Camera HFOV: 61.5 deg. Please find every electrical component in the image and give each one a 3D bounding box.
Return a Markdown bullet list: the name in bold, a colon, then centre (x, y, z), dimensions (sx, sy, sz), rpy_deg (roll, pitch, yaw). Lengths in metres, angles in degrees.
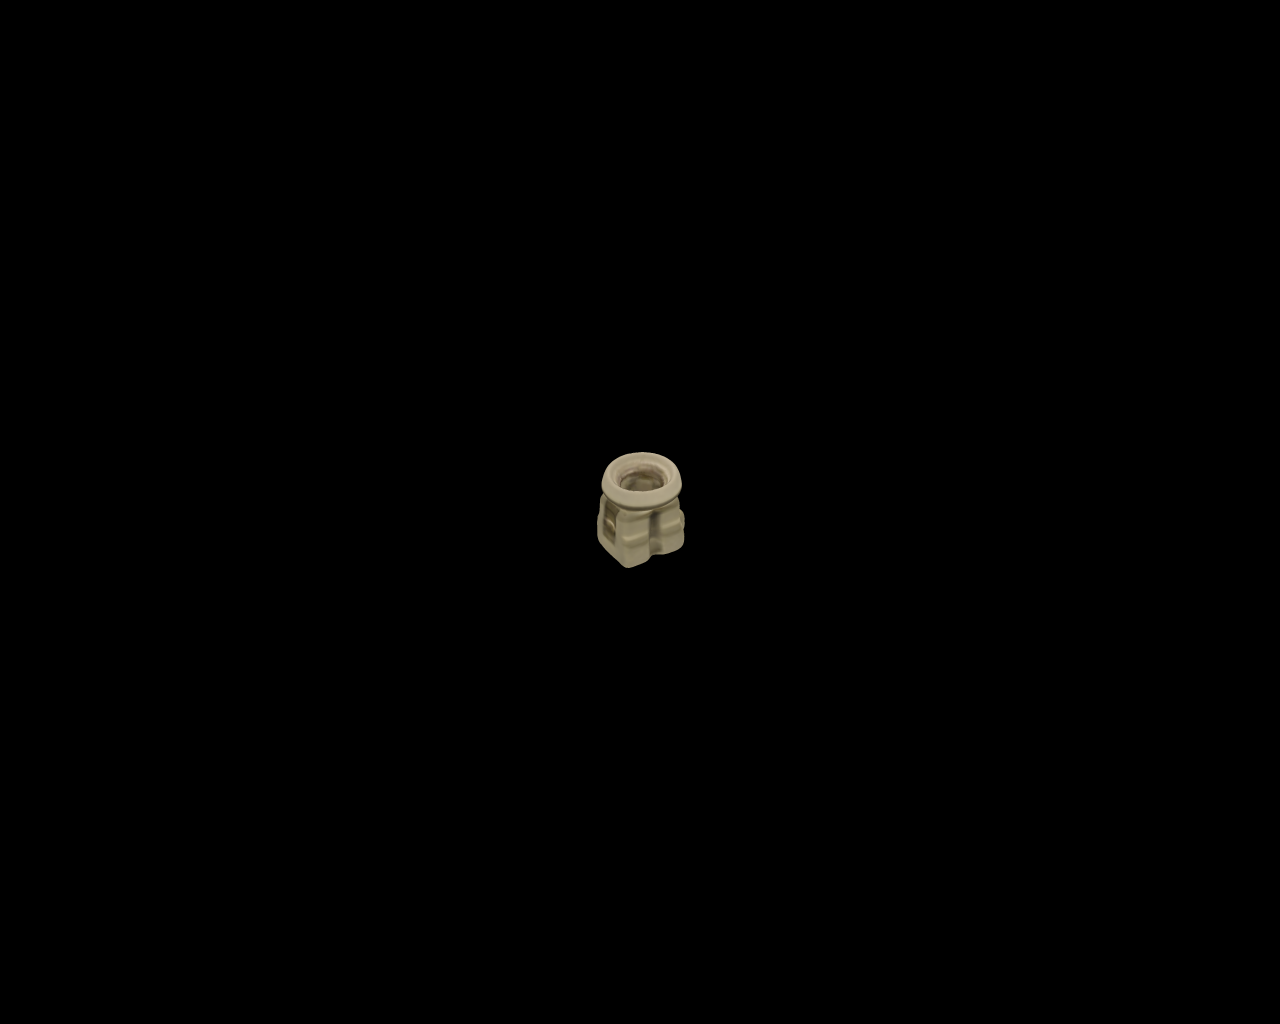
- **electrical component**: centre (0.001, -0.003, 0.650), dimensions (0.066, 0.055, 0.048), rpy_deg (-21, 41, -26)
